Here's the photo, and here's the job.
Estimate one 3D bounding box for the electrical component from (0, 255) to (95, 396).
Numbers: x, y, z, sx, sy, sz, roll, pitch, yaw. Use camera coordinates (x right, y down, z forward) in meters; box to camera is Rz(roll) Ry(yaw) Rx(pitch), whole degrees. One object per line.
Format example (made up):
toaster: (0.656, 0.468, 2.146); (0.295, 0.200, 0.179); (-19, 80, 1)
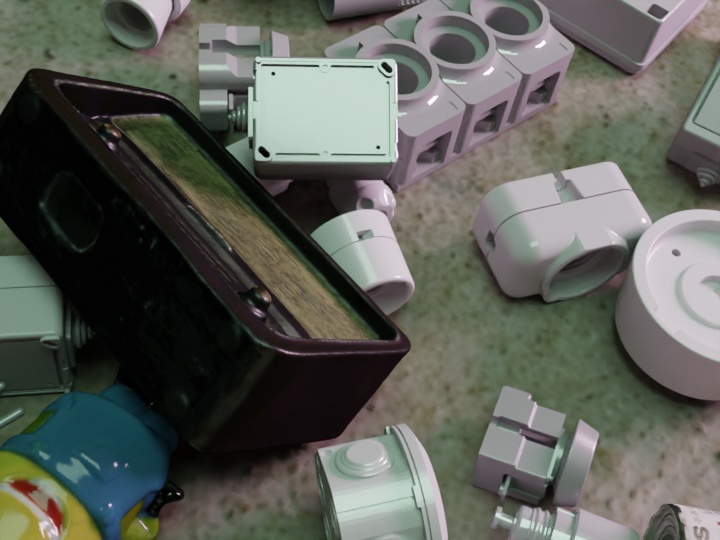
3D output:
electrical component: (-0.190, 0.028, 0.571); (0.096, 0.061, 0.061); (-3, 56, -11)

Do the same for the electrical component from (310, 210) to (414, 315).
electrical component: (0.000, 0.000, 0.625); (0.055, 0.055, 0.047); (-16, 63, -19)

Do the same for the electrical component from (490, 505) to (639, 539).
electrical component: (0.105, 0.141, 0.549); (0.078, 0.040, 0.040); (21, 55, 6)

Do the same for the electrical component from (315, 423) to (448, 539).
electrical component: (0.010, 0.119, 0.527); (0.051, 0.080, 0.080); (-11, 57, -10)

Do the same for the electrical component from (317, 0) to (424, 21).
electrical component: (0.012, -0.208, 0.779); (0.081, 0.043, 0.043); (-13, 58, -17)

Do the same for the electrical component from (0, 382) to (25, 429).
electrical component: (-0.207, 0.083, 0.538); (0.077, 0.047, 0.065); (-32, 65, -27)

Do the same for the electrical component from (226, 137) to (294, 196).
electrical component: (-0.056, -0.067, 0.671); (0.078, 0.040, 0.040); (-29, 64, -25)

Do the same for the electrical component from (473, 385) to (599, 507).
electrical component: (0.095, 0.098, 0.576); (0.055, 0.048, 0.066); (17, 54, 13)

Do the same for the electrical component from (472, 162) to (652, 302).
electrical component: (0.125, -0.021, 0.658); (0.095, 0.053, 0.059); (-13, 58, -17)

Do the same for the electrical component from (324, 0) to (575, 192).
electrical component: (0.058, -0.131, 0.720); (0.150, 0.061, 0.089); (-31, 65, -26)

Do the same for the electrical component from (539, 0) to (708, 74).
electrical component: (0.196, -0.216, 0.804); (0.109, 0.056, 0.109); (36, 57, 16)

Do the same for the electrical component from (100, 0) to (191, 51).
electrical component: (-0.145, -0.184, 0.737); (0.045, 0.045, 0.055); (22, 54, 7)

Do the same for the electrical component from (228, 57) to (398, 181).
electrical component: (-0.028, -0.086, 0.624); (0.096, 0.061, 0.061); (0, 84, -4)

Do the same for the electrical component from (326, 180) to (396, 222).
electrical component: (-0.005, -0.053, 0.673); (0.035, 0.035, 0.061); (-22, 58, -22)

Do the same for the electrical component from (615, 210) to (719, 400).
electrical component: (0.204, 0.025, 0.633); (0.108, 0.060, 0.108); (4, 55, -6)

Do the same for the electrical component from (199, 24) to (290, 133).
electrical component: (-0.075, -0.126, 0.700); (0.057, 0.058, 0.078); (-1, 55, -6)

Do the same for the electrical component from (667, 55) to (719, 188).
electrical component: (0.251, -0.099, 0.714); (0.062, 0.061, 0.096); (28, 79, 12)
